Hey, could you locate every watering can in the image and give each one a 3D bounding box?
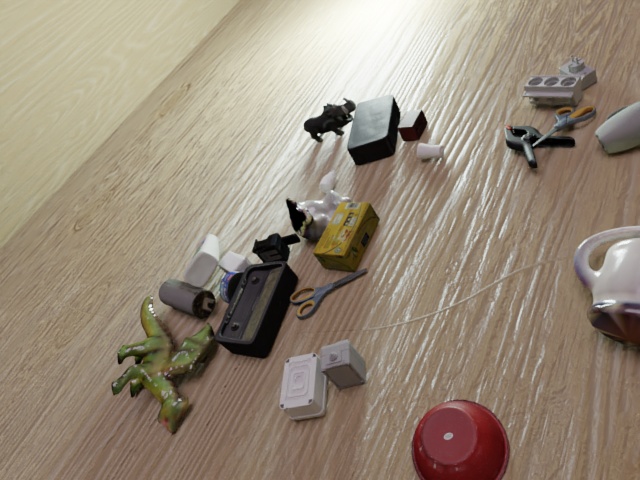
[{"bbox_3d":[0.565,0.073,0.792,0.348,0.102,0.228,10,57,43],"label":"watering can"}]

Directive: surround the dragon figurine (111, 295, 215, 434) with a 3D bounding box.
[{"bbox_3d":[-0.370,0.275,1.281,0.242,0.119,0.421,-13,46,8],"label":"dragon figurine"}]

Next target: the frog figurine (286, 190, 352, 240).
[{"bbox_3d":[0.004,-0.069,1.377,0.160,0.121,0.138,-13,16,-33],"label":"frog figurine"}]
